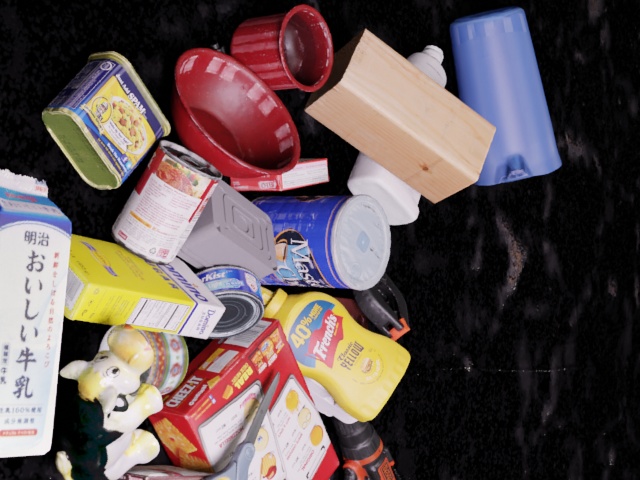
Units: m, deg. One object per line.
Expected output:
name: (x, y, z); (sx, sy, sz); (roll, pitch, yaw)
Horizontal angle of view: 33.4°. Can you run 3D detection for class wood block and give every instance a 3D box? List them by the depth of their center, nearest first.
wood block: (0.097, -0.146, 1.285); (0.206, 0.091, 0.090); (34, 59, -18)

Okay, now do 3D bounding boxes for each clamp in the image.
clamp: (0.063, 0.044, 1.301); (0.120, 0.039, 0.171); (-10, 64, -52)

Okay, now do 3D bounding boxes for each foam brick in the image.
foam brick: (0.016, 0.095, 1.284); (0.078, 0.051, 0.053); (8, 84, -52)

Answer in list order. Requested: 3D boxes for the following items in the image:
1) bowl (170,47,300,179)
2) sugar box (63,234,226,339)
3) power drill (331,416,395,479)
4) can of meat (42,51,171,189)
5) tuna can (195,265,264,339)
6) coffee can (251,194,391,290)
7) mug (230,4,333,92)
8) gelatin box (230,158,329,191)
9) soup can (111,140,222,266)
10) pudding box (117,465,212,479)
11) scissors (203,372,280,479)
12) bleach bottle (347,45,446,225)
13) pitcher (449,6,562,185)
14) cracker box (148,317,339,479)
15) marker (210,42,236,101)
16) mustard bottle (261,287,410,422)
bowl: (-0.098, -0.118, 1.096); (0.162, 0.055, 0.162); (32, 36, -27)
sugar box: (-0.178, 0.042, 0.995); (0.175, 0.093, 0.048); (12, 115, -51)
power drill: (0.026, 0.312, 1.297); (0.187, 0.057, 0.184); (-51, 129, -39)
can of meat: (-0.200, -0.110, 0.997); (0.083, 0.058, 0.102); (-57, 132, -33)
tuna can: (-0.101, 0.066, 1.101); (0.086, 0.086, 0.034); (38, 29, -46)
coffee can: (-0.008, 0.001, 1.179); (0.102, 0.141, 0.103); (-2, 92, -52)
mug: (-0.038, -0.210, 1.183); (0.117, 0.082, 0.093); (-25, 110, -49)
gelatin box: (-0.045, -0.072, 1.184); (0.089, 0.073, 0.030); (-16, 104, -51)
soup can: (-0.148, -0.035, 1.023); (0.068, 0.069, 0.102); (17, 109, -51)
pudding box: (-0.158, 0.241, 1.032); (0.113, 0.090, 0.039); (17, 76, -50)
scissors: (-0.069, 0.231, 1.058); (0.201, 0.016, 0.096); (-50, 122, -44)
bleach bottle: (0.117, -0.149, 1.400); (0.102, 0.068, 0.250); (44, 55, -35)
pitcher: (0.262, -0.209, 1.549); (0.144, 0.149, 0.243); (-21, 105, -33)
cracker box: (-0.078, 0.214, 1.150); (0.164, 0.072, 0.213); (-46, 126, -39)
marker: (-0.096, -0.157, 1.161); (0.020, 0.020, 0.121); (-43, 124, -43)
mustard bottle: (0.002, 0.114, 1.205); (0.191, 0.058, 0.096); (36, 71, -4)
